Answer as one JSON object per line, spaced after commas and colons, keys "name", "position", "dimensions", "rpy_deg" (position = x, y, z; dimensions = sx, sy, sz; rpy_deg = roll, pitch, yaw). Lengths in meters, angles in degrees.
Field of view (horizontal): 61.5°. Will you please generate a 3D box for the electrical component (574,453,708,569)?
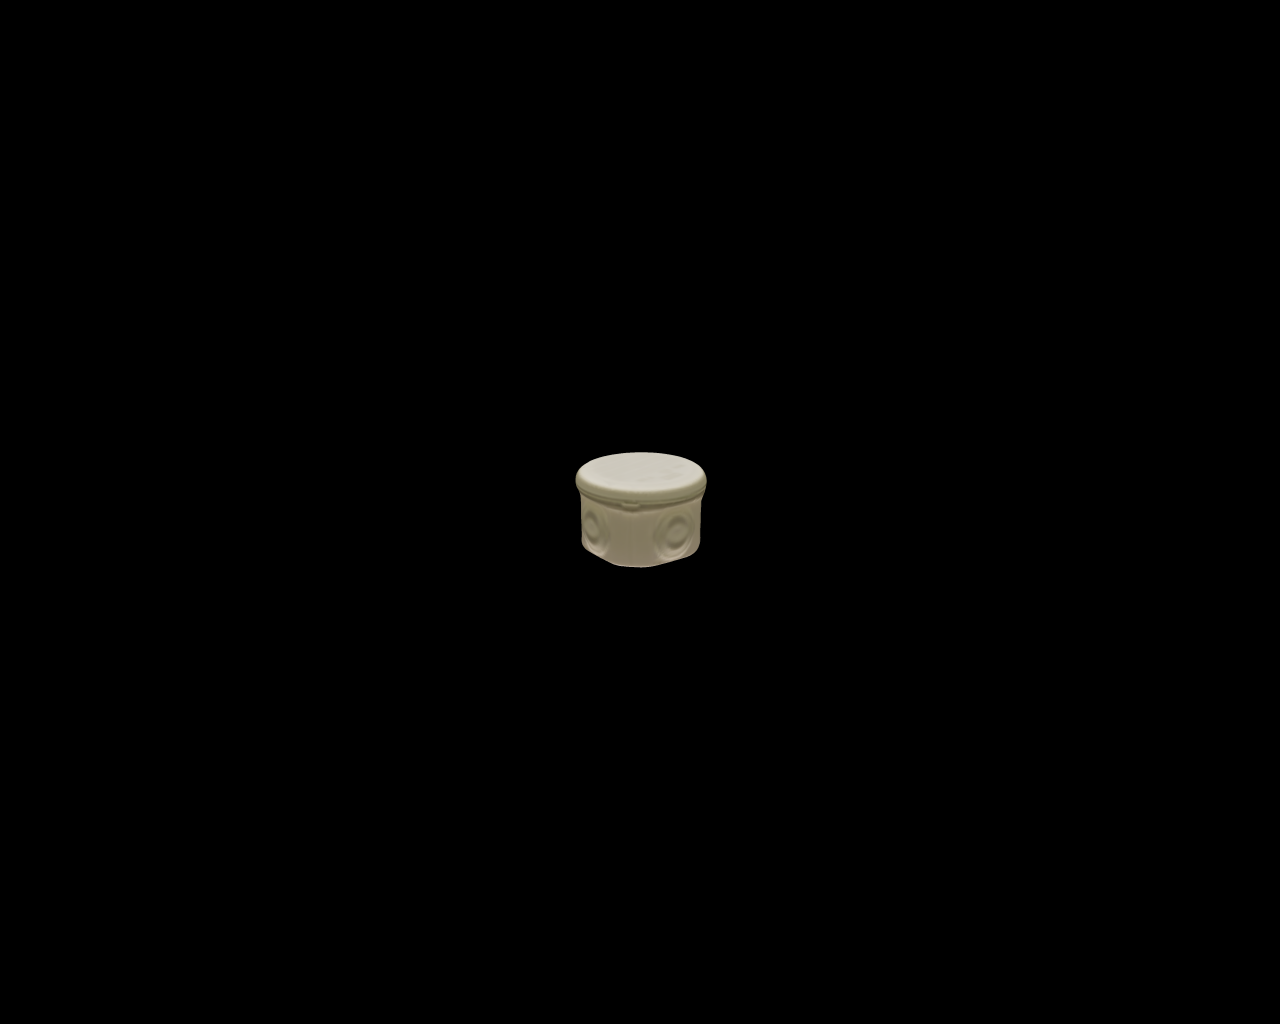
{"name": "electrical component", "position": [0.001, -0.003, 0.650], "dimensions": [0.080, 0.050, 0.080], "rpy_deg": [0, 20, 0]}
